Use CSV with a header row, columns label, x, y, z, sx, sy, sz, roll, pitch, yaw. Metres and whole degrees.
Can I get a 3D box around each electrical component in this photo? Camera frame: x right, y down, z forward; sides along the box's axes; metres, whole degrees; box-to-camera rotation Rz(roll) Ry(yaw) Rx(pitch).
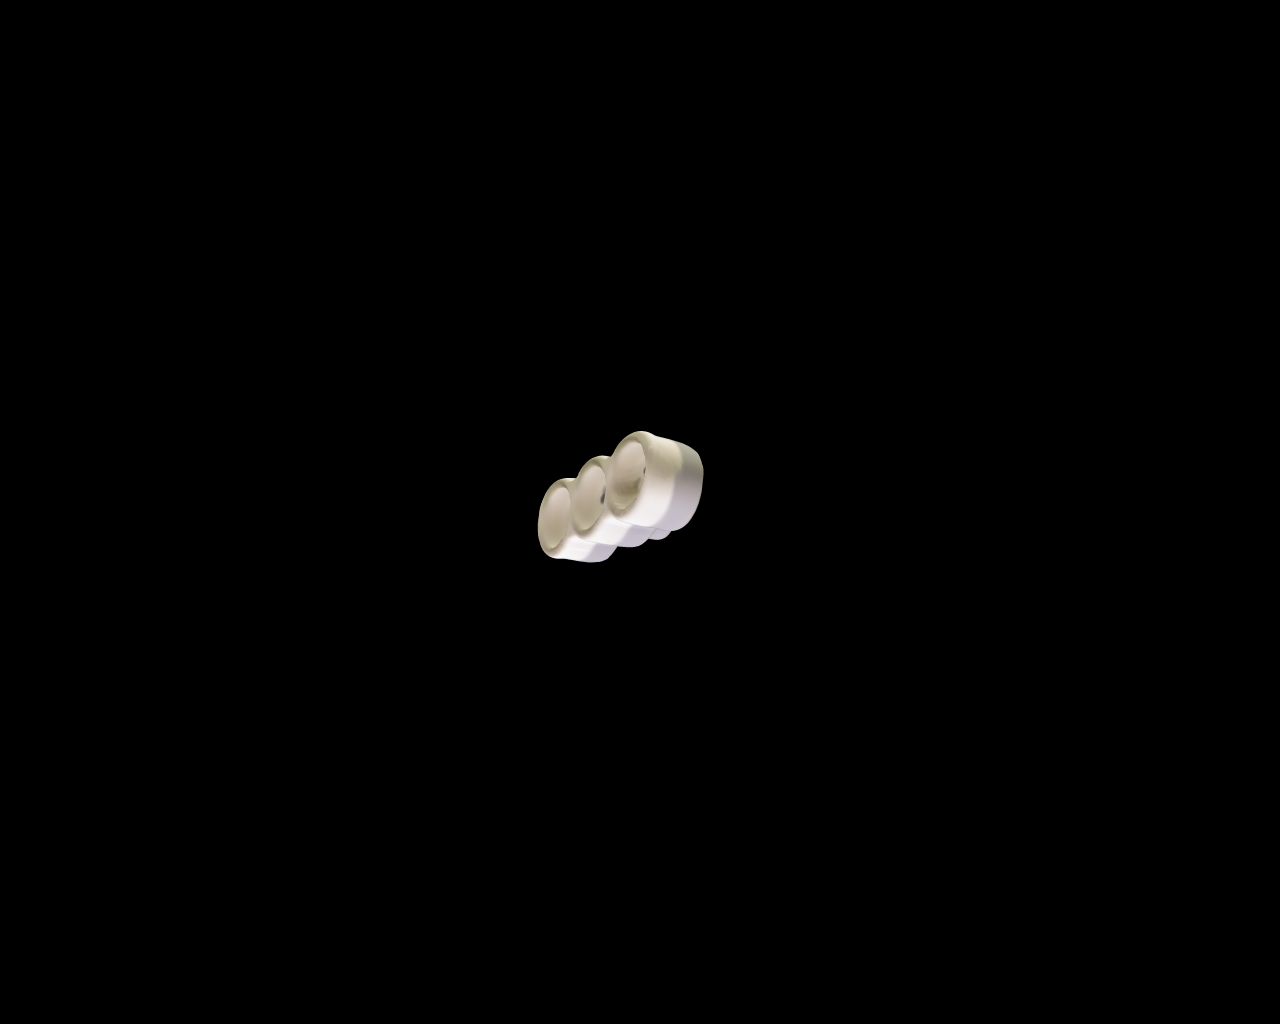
label,x,y,z,sx,sy,sz,roll,pitch,yaw
electrical component,0.001,-0.003,0.650,0.074,0.052,0.138,11,-21,-30
